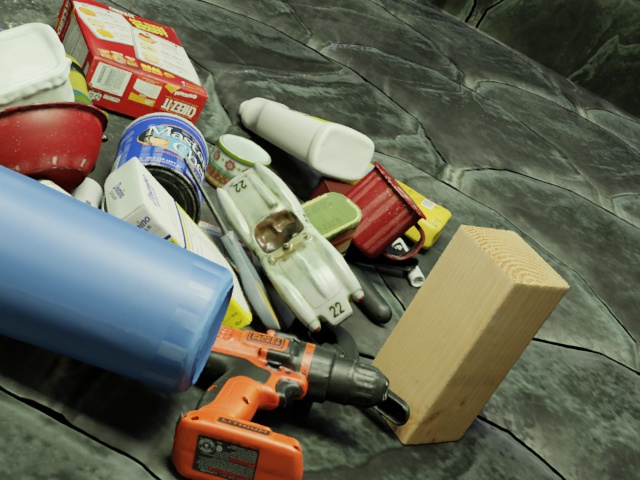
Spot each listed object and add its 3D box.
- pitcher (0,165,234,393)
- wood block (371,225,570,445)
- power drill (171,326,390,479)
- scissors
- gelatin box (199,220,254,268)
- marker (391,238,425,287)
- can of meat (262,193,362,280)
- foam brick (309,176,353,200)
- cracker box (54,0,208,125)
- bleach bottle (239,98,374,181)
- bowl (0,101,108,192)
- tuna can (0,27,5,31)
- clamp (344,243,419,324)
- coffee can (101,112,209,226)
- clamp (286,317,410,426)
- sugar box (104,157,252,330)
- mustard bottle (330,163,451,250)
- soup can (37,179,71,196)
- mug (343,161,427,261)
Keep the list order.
[{"bbox_3d":[-0.198,0.033,0.867,0.243,0.145,0.149,22,33,1],"label":"pitcher"},{"bbox_3d":[0.139,0.096,1.054,0.090,0.206,0.091,6,33,-42],"label":"wood block"},{"bbox_3d":[-0.037,0.143,0.910,0.184,0.057,0.187,12,22,4],"label":"power drill"},{"bbox_3d":[-0.084,0.014,1.059,0.201,0.016,0.096,61,2,-17],"label":"scissors"},{"bbox_3d":[-0.111,0.019,1.147,0.073,0.030,0.089,19,26,-20],"label":"gelatin box"},{"bbox_3d":[0.110,0.020,1.403,0.020,0.020,0.121,17,27,-26],"label":"marker"},{"bbox_3d":[-0.008,0.001,1.190,0.101,0.084,0.057,-27,61,-39],"label":"can of meat"},{"bbox_3d":[0.023,-0.038,1.379,0.052,0.051,0.078,16,27,-25],"label":"foam brick"},{"bbox_3d":[-0.259,-0.239,1.438,0.164,0.072,0.214,15,27,-32],"label":"cracker box"},{"bbox_3d":[-0.040,-0.151,1.466,0.102,0.068,0.251,15,10,-42],"label":"bleach bottle"},{"bbox_3d":[-0.279,-0.077,1.039,0.161,0.162,0.055,-2,70,-50],"label":"bowl"},{"bbox_3d":[-0.389,-0.208,1.211,0.034,0.086,0.086,30,24,4],"label":"tuna can"},{"bbox_3d":[0.023,0.010,1.300,0.210,0.036,0.164,34,28,9],"label":"clamp"},{"bbox_3d":[-0.175,-0.064,1.147,0.102,0.103,0.140,23,25,-14],"label":"coffee can"},{"bbox_3d":[0.002,0.126,1.052,0.120,0.039,0.172,6,28,-36],"label":"clamp"},{"bbox_3d":[-0.135,0.011,1.021,0.176,0.048,0.093,49,10,-33],"label":"sugar box"},{"bbox_3d":[0.088,-0.062,1.491,0.192,0.058,0.096,33,23,7],"label":"mustard bottle"},{"bbox_3d":[-0.236,-0.003,1.001,0.102,0.069,0.068,34,24,12],"label":"soup can"},{"bbox_3d":[0.074,-0.024,1.262,0.117,0.081,0.093,46,8,-16],"label":"mug"}]
